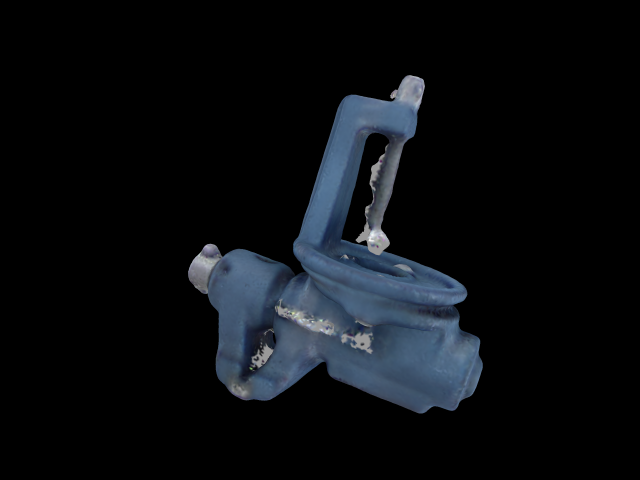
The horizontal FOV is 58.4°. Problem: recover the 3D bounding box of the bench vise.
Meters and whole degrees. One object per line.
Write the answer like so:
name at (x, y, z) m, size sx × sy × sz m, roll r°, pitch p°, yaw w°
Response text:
bench vise at (0.003, 0.002, 0.388) m, size 0.207 × 0.220 × 0.121 m, roll 0°, pitch 3°, yaw 2°
